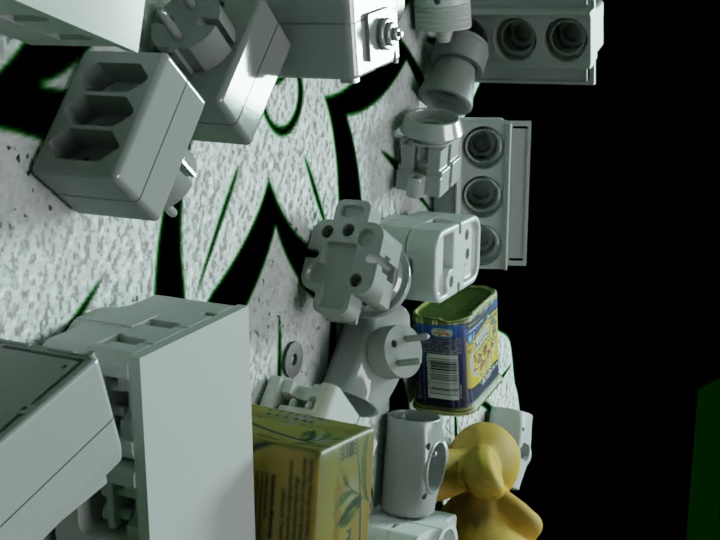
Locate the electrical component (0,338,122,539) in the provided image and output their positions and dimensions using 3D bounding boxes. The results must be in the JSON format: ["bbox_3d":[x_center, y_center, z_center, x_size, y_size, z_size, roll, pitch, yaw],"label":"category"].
[{"bbox_3d":[-0.141,0.071,0.427,0.096,0.062,0.061,-48,138,-51],"label":"electrical component"}]

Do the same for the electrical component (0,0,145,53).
[{"bbox_3d":[-0.148,-0.149,0.360,0.186,0.060,0.105,10,87,-65],"label":"electrical component"}]

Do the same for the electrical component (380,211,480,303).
[{"bbox_3d":[0.047,-0.012,0.814,0.095,0.059,0.053,-25,119,-61],"label":"electrical component"}]

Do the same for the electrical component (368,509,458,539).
[{"bbox_3d":[0.034,0.271,0.852,0.089,0.062,0.150,1,96,-65],"label":"electrical component"}]

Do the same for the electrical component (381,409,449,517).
[{"bbox_3d":[0.049,0.152,0.875,0.079,0.044,0.077,-9,104,-65],"label":"electrical component"}]

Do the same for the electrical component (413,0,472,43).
[{"bbox_3d":[0.061,-0.213,0.813,0.043,0.043,0.081,-44,135,-54],"label":"electrical component"}]

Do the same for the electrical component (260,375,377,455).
[{"bbox_3d":[-0.031,0.115,0.688,0.089,0.050,0.055,61,41,-52],"label":"electrical component"}]

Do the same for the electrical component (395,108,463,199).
[{"bbox_3d":[0.054,-0.092,0.826,0.066,0.048,0.055,-43,141,-55],"label":"electrical component"}]

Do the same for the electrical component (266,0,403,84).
[{"bbox_3d":[-0.021,-0.139,0.590,0.062,0.096,0.061,-39,130,-56],"label":"electrical component"}]

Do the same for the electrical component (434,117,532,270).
[{"bbox_3d":[0.102,-0.067,0.910,0.063,0.079,0.121,-75,165,-75],"label":"electrical component"}]

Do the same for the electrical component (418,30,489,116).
[{"bbox_3d":[0.074,-0.156,0.849,0.045,0.045,0.055,46,58,-59],"label":"electrical component"}]

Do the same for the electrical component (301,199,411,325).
[{"bbox_3d":[0.000,0.000,0.719,0.057,0.058,0.078,37,62,-59],"label":"electrical component"}]

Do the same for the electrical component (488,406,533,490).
[{"bbox_3d":[0.155,0.187,1.112,0.079,0.043,0.077,39,61,-61],"label":"electrical component"}]

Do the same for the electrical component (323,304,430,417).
[{"bbox_3d":[0.016,0.057,0.744,0.043,0.079,0.077,39,58,-33],"label":"electrical component"}]

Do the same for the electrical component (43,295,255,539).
[{"bbox_3d":[-0.101,0.096,0.519,0.089,0.062,0.150,-27,121,-61],"label":"electrical component"}]

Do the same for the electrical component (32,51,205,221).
[{"bbox_3d":[-0.101,-0.052,0.499,0.076,0.047,0.065,53,49,-56],"label":"electrical component"}]

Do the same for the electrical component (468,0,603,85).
[{"bbox_3d":[0.135,-0.195,0.881,0.063,0.121,0.078,-47,137,-55],"label":"electrical component"}]

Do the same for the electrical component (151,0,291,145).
[{"bbox_3d":[-0.078,-0.111,0.533,0.076,0.047,0.065,55,48,-55],"label":"electrical component"}]
